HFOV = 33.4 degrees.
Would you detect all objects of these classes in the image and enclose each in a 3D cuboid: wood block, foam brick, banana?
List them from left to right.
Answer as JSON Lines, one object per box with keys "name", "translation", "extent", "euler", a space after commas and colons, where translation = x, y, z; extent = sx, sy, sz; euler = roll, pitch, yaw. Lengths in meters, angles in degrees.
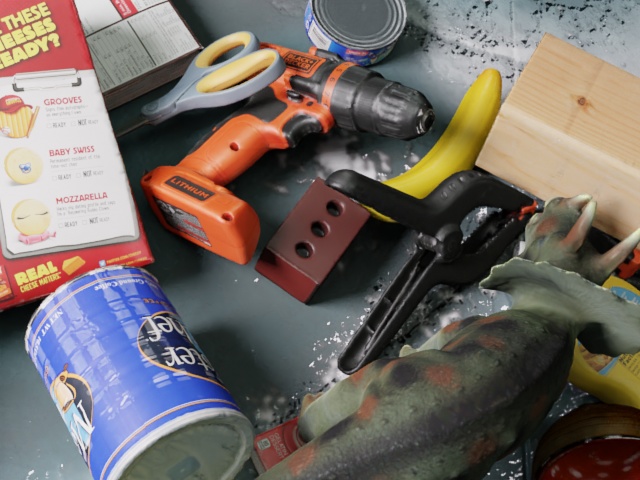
{"name": "foam brick", "translation": [-0.005, 0.001, 0.826], "extent": [0.053, 0.051, 0.078], "euler": [35, 64, 2]}
{"name": "banana", "translation": [0.096, -0.068, 0.877], "extent": [0.037, 0.069, 0.197], "euler": [19, 46, 41]}
{"name": "wood block", "translation": [0.242, -0.065, 0.846], "extent": [0.206, 0.090, 0.090], "euler": [29, 63, 8]}

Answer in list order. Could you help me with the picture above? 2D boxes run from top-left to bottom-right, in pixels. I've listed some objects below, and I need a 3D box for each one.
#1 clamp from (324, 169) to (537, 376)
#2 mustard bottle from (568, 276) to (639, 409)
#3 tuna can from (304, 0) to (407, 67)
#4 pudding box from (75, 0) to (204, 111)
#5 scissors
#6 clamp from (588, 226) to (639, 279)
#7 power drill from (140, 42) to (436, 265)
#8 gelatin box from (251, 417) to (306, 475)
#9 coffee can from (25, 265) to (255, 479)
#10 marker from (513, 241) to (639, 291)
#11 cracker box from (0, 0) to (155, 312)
{"name": "clamp", "translation": [0.086, 0.010, 0.829], "extent": [0.209, 0.164, 0.036], "euler": [-14, 26, -36]}
{"name": "mustard bottle", "translation": [0.234, 0.084, 0.844], "extent": [0.191, 0.058, 0.096], "euler": [42, 65, 6]}
{"name": "tuna can", "translation": [0.030, -0.194, 0.928], "extent": [0.086, 0.034, 0.086], "euler": [5, 66, -11]}
{"name": "pudding box", "translation": [-0.165, -0.160, 0.864], "extent": [0.113, 0.039, 0.090], "euler": [-30, 81, -22]}
{"name": "scissors", "translation": [-0.122, -0.114, 0.842], "extent": [0.202, 0.016, 0.096], "euler": [-19, 38, 11]}
{"name": "clamp", "translation": [0.255, -0.048, 0.913], "extent": [0.120, 0.039, 0.171], "euler": [-9, 63, -12]}
{"name": "power drill", "translation": [-0.029, -0.069, 0.811], "extent": [0.185, 0.057, 0.187], "euler": [22, 58, 36]}
{"name": "gelatin box", "translation": [-0.001, 0.170, 0.766], "extent": [0.073, 0.030, 0.089], "euler": [-20, 74, -21]}
{"name": "coffee can", "translation": [-0.120, 0.100, 0.703], "extent": [0.102, 0.103, 0.140], "euler": [-23, 52, -21]}
{"name": "marker", "translation": [0.220, 0.025, 0.888], "extent": [0.121, 0.020, 0.020], "euler": [15, 65, -7]}
{"name": "cracker box", "translation": [-0.229, -0.060, 0.755], "extent": [0.164, 0.072, 0.214], "euler": [-18, 92, -20]}
